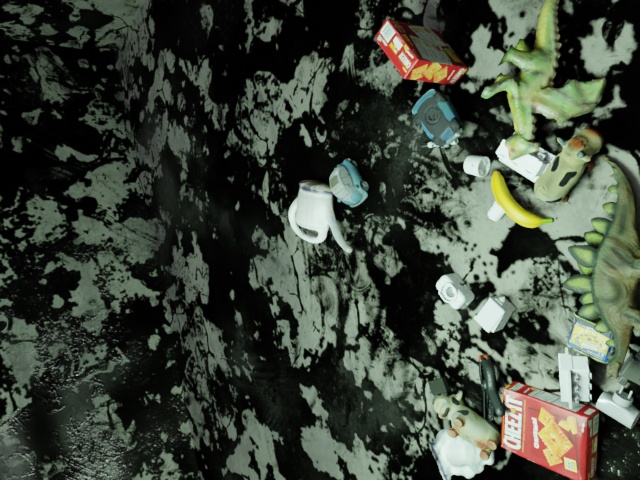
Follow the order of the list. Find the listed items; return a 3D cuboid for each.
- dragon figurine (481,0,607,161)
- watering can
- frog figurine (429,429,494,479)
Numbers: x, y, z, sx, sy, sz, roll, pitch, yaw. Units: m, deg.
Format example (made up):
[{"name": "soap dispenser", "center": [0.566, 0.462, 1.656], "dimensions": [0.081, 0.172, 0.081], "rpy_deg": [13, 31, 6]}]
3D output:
[{"name": "dragon figurine", "center": [0.536, -0.376, 1.195], "dimensions": [0.245, 0.406, 0.122], "rpy_deg": [36, 14, 21]}, {"name": "watering can", "center": [0.005, -0.091, 1.807], "dimensions": [0.104, 0.222, 0.350], "rpy_deg": [-3, 16, -41]}, {"name": "frog figurine", "center": [0.403, 0.592, 1.444], "dimensions": [0.159, 0.140, 0.121], "rpy_deg": [-23, -26, 11]}]
